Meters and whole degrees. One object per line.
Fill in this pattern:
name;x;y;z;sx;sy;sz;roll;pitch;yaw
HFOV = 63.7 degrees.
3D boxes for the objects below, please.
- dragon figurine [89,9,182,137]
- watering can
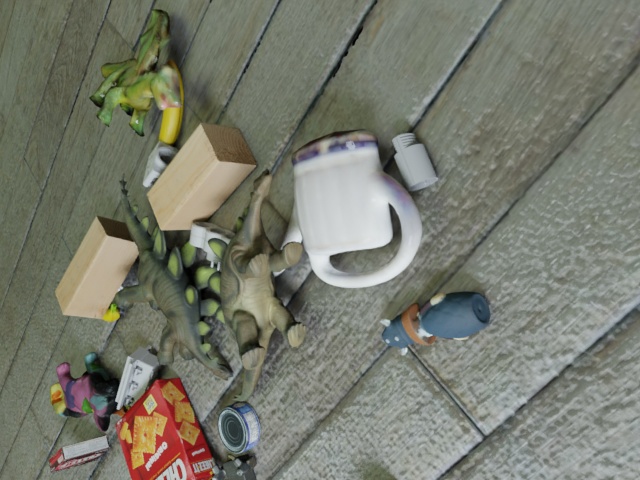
dragon figurine;-0.371;-0.363;1.067;0.121;0.240;0.418;21;27;-46
watering can;0.002;-0.039;0.770;0.104;0.224;0.346;-7;-1;-43
